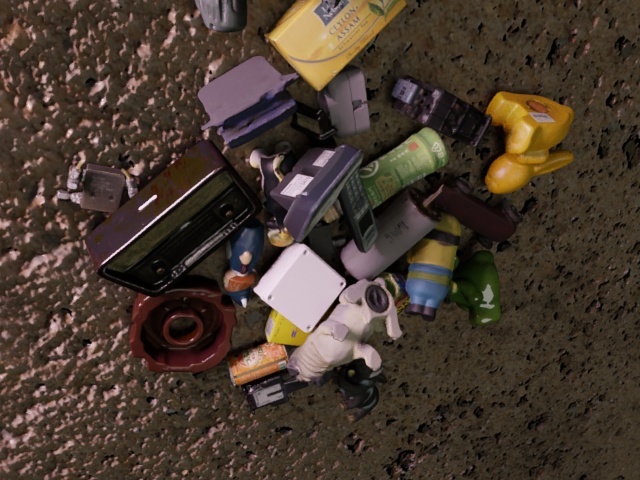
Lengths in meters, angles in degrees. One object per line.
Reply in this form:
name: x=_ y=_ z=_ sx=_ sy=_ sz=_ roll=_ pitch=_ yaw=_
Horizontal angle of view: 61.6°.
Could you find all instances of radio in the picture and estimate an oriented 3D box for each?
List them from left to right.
radio: x=-0.203 y=-0.024 z=0.769 sx=0.229 sy=0.073 sz=0.131 roll=-38 pitch=146 yaw=3

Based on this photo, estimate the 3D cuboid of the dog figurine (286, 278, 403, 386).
dog figurine: x=0.032 y=0.154 z=0.916 sx=0.121 sy=0.190 sz=0.172 roll=50 pitch=52 yaw=-6

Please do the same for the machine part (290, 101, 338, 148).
machine part: x=0.000 y=-0.145 z=0.809 sx=0.039 sy=0.084 sz=0.138 roll=-45 pitch=135 yaw=-22

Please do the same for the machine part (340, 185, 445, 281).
machine part: x=0.114 y=-0.006 z=0.886 sx=0.079 sy=0.079 sz=0.243 roll=27 pitch=126 yaw=-30

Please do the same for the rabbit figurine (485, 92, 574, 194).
rabbit figurine: x=0.347 y=-0.157 z=0.923 sx=0.162 sy=0.122 sz=0.173 roll=-8 pitch=134 yaw=-27

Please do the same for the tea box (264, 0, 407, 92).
tea box: x=0.020 y=-0.300 z=0.732 sx=0.169 sy=0.068 sz=0.098 roll=-45 pitch=123 yaw=7

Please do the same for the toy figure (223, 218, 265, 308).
toy figure: x=-0.125 y=0.038 z=0.861 sx=0.058 sy=0.064 sz=0.154 roll=22 pitch=117 yaw=13

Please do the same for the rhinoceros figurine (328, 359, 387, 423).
rhinoceros figurine: x=0.078 y=0.278 z=1.033 sx=0.112 sy=0.073 sz=0.190 roll=-21 pitch=139 yaw=-8

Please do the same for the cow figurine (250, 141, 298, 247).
cow figurine: x=-0.055 y=-0.057 z=0.813 sx=0.068 sy=0.098 sz=0.167 roll=-13 pitch=115 yaw=-14

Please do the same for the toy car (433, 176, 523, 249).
toy car: x=0.278 y=-0.050 z=0.971 sx=0.202 sy=0.053 sz=0.089 roll=23 pitch=127 yaw=-27

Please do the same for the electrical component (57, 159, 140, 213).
electrical component: x=-0.303 y=-0.074 z=0.744 sx=0.102 sy=0.045 sz=0.078 roll=15 pitch=109 yaw=-27

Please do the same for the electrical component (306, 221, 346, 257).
electrical component: x=-0.002 y=-0.003 z=0.908 sx=0.094 sy=0.021 sz=0.063 roll=-12 pitch=119 yaw=-13

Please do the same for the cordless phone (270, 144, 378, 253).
cordless phone: x=0.022 y=-0.030 z=0.775 sx=0.146 sy=0.089 sz=0.184 roll=-53 pitch=135 yaw=-31

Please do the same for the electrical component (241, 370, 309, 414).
electrical component: x=-0.086 y=0.269 z=1.006 sx=0.119 sy=0.048 sz=0.074 roll=-22 pitch=122 yaw=-9

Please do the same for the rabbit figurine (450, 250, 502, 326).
rabbit figurine: x=0.239 y=0.083 z=0.994 sx=0.170 sy=0.121 sz=0.158 roll=-6 pitch=116 yaw=-1

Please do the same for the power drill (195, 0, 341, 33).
power drill: x=-0.068 y=-0.358 z=0.623 sx=0.207 sy=0.086 sz=0.231 roll=6 pitch=122 yaw=4

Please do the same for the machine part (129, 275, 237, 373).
machine part: x=-0.224 y=0.138 z=0.880 sx=0.179 sy=0.056 sz=0.179 roll=-8 pitch=118 yaw=-16

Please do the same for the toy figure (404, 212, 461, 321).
toy figure: x=0.190 y=0.041 z=0.899 sx=0.082 sy=0.089 sz=0.180 roll=21 pitch=73 yaw=-25

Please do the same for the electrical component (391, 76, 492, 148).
electrical component: x=0.175 y=-0.199 z=0.816 sx=0.134 sy=0.115 sz=0.058 roll=17 pitch=107 yaw=-29

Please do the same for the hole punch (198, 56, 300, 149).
hole punch: x=-0.092 y=-0.175 z=0.734 sx=0.142 sy=0.116 sz=0.092 roll=-29 pitch=131 yaw=-4
